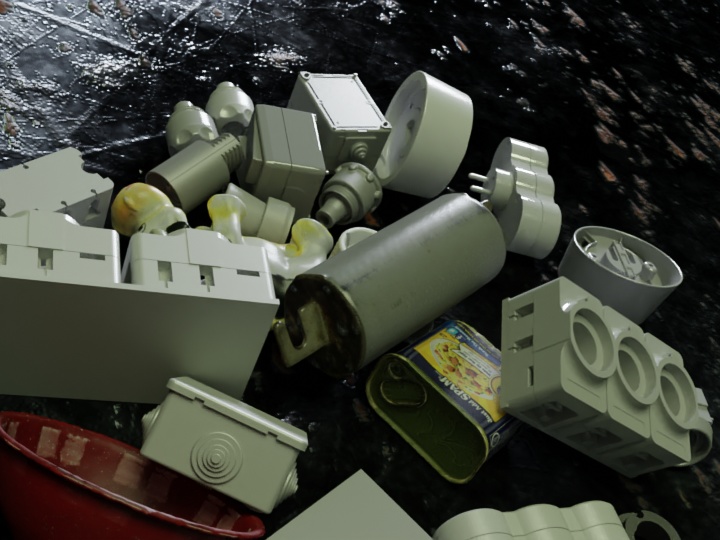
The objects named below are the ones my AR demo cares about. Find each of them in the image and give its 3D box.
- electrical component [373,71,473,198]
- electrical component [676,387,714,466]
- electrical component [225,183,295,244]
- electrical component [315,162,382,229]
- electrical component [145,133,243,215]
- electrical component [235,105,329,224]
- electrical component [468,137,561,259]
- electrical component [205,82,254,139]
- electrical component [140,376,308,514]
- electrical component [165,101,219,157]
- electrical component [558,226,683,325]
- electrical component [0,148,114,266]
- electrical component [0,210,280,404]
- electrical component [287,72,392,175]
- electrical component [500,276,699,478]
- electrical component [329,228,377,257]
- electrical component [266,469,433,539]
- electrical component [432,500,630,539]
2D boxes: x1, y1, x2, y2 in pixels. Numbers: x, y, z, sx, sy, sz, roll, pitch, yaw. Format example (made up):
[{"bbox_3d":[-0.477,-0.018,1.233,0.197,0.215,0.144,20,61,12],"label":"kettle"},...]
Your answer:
[{"bbox_3d":[0.061,-0.116,0.960,0.060,0.108,0.108,18,40,-18],"label":"electrical component"},{"bbox_3d":[0.247,0.120,0.842,0.066,0.048,0.055,15,33,-11],"label":"electrical component"},{"bbox_3d":[-0.084,-0.039,0.845,0.055,0.045,0.045,19,40,-9],"label":"electrical component"},{"bbox_3d":[-0.014,-0.058,0.903,0.048,0.048,0.062,34,47,10],"label":"electrical component"},{"bbox_3d":[-0.126,-0.079,0.855,0.043,0.043,0.081,40,56,17],"label":"electrical component"},{"bbox_3d":[-0.070,-0.093,0.898,0.061,0.061,0.096,7,43,-20],"label":"electrical component"},{"bbox_3d":[0.134,-0.071,0.987,0.074,0.052,0.138,14,40,-13],"label":"electrical component"},{"bbox_3d":[-0.114,-0.140,0.942,0.043,0.043,0.062,6,43,-21],"label":"electrical component"},{"bbox_3d":[-0.081,0.105,0.654,0.100,0.099,0.048,25,84,-1],"label":"electrical component"},{"bbox_3d":[-0.142,-0.117,0.902,0.043,0.043,0.062,2,43,-25],"label":"electrical component"},{"bbox_3d":[0.227,0.001,0.945,0.099,0.064,0.099,14,41,-13],"label":"electrical component"},{"bbox_3d":[-0.228,-0.040,0.764,0.050,0.055,0.089,41,42,18],"label":"electrical component"},{"bbox_3d":[-0.159,0.027,0.688,0.186,0.105,0.060,7,43,-21],"label":"electrical component"},{"bbox_3d":[-0.020,-0.123,0.958,0.062,0.061,0.096,-5,48,-31],"label":"electrical component"},{"bbox_3d":[0.175,0.079,0.777,0.150,0.062,0.089,30,50,-32],"label":"electrical component"},{"bbox_3d":[0.000,0.000,0.844,0.055,0.047,0.055,14,41,-13],"label":"electrical component"},{"bbox_3d":[-0.031,0.207,0.592,0.105,0.060,0.186,42,43,19],"label":"electrical component"},{"bbox_3d":[0.119,0.194,0.688,0.138,0.052,0.073,2,45,-25],"label":"electrical component"}]
